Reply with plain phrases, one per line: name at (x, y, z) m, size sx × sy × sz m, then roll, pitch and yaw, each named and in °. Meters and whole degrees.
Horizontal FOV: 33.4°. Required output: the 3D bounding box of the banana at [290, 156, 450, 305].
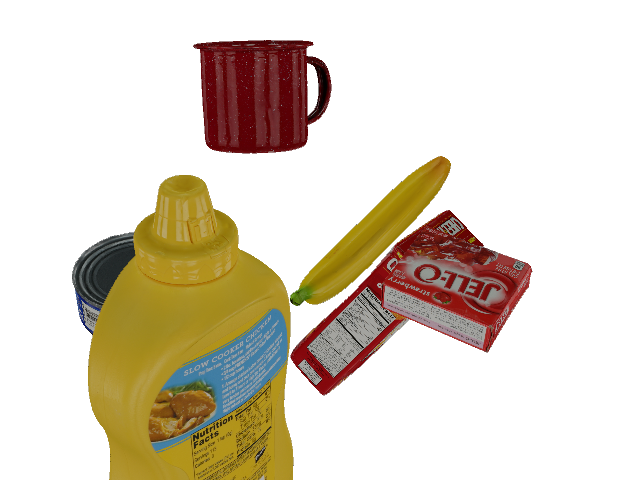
banana at (0.048, -0.002, 1.000) m, size 0.197 × 0.037 × 0.070 m, roll -45°, pitch 4°, yaw -9°

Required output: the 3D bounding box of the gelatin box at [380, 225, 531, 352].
gelatin box at (0.100, 0.033, 0.784) m, size 0.089 × 0.030 × 0.073 m, roll 22°, pitch 47°, yaw 22°

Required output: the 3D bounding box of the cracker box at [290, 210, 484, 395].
cracker box at (0.077, 0.071, 1.268) m, size 0.214 × 0.072 × 0.164 m, roll -48°, pitch -8°, yaw 31°

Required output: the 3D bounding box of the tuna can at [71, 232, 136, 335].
tuna can at (-0.120, 0.032, 0.709) m, size 0.086 × 0.034 × 0.086 m, roll 0°, pitch 36°, yaw 0°

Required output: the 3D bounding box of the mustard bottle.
mustard bottle at (-0.053, 0.059, 0.456) m, size 0.058 × 0.192 × 0.096 m, roll 28°, pitch 41°, yaw 34°

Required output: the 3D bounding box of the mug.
mug at (-0.042, -0.115, 0.841) m, size 0.117 × 0.081 × 0.093 m, roll -11°, pitch 16°, yaw -36°
